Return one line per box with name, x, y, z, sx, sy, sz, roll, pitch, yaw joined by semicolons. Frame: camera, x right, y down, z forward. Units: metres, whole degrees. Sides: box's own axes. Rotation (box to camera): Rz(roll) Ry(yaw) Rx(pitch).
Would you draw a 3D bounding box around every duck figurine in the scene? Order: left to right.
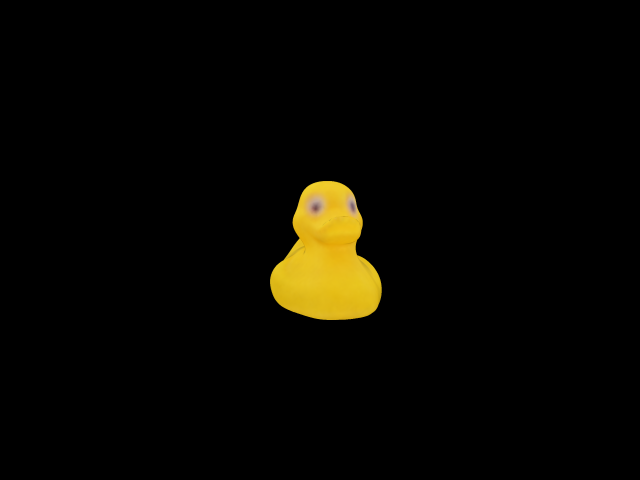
duck figurine;0.004;0.001;0.400;0.078;0.086;0.104;-3;10;-15
